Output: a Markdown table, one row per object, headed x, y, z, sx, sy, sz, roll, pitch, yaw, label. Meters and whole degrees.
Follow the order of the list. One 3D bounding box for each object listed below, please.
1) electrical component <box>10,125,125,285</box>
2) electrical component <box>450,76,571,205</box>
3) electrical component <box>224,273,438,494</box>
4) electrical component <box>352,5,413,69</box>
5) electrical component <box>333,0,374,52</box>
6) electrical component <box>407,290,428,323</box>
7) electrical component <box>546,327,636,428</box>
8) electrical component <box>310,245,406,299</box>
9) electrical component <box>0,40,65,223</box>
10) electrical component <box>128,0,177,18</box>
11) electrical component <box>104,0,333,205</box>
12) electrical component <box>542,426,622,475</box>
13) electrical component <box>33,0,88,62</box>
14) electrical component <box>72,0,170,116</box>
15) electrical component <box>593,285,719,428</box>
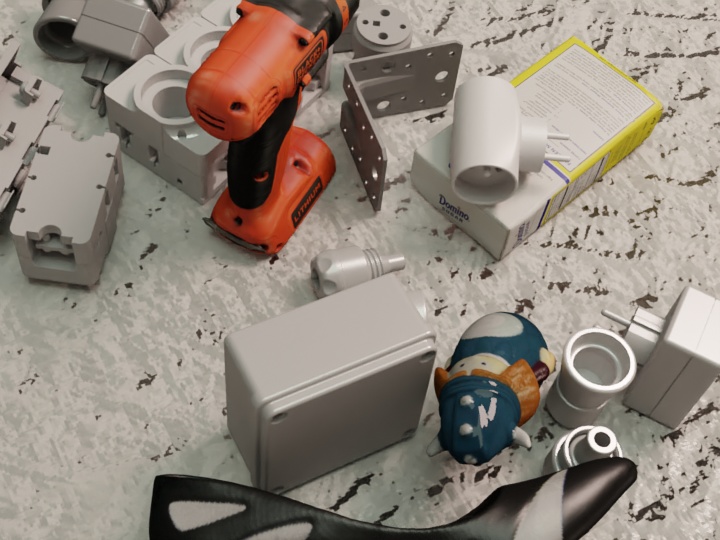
| x | y | z | sx | sy | sz | roll | pitch | yaw | label |
| --- | --- | --- | --- | --- | --- | --- | --- | --- | --- |
| -0.188 | -0.040 | 0.700 | 0.050 | 0.055 | 0.089 | 8 | 56 | -2 | electrical component |
| 0.102 | -0.085 | 0.720 | 0.079 | 0.044 | 0.077 | 5 | 57 | -1 | electrical component |
| -0.019 | 0.067 | 0.618 | 0.109 | 0.108 | 0.056 | -20 | 58 | -19 | electrical component |
| 0.015 | -0.165 | 0.809 | 0.045 | 0.055 | 0.045 | 3 | 57 | -4 | electrical component |
| -0.024 | -0.209 | 0.821 | 0.066 | 0.076 | 0.047 | -10 | 58 | -13 | electrical component |
| 0.019 | 0.034 | 0.686 | 0.046 | 0.040 | 0.040 | -3 | 57 | -3 | electrical component |
| 0.138 | 0.070 | 0.660 | 0.044 | 0.065 | 0.044 | 3 | 57 | -5 | electrical component |
| 0.000 | 0.000 | 0.709 | 0.061 | 0.035 | 0.035 | -12 | 59 | -18 | electrical component |
| -0.250 | -0.081 | 0.714 | 0.063 | 0.079 | 0.121 | 28 | 55 | -15 | electrical component |
| -0.164 | -0.213 | 0.827 | 0.048 | 0.048 | 0.062 | 22 | 64 | 8 | electrical component |
| -0.098 | -0.133 | 0.769 | 0.089 | 0.061 | 0.150 | 33 | 59 | 15 | electrical component |
| 0.134 | 0.113 | 0.633 | 0.043 | 0.062 | 0.043 | 3 | 56 | -5 | electrical component |
| -0.217 | -0.191 | 0.804 | 0.045 | 0.045 | 0.055 | 5 | 55 | -4 | electrical component |
| -0.176 | -0.149 | 0.774 | 0.047 | 0.065 | 0.076 | 19 | 85 | 6 | electrical component |
| 0.183 | 0.047 | 0.671 | 0.076 | 0.083 | 0.047 | 26 | 57 | 10 | electrical component |
